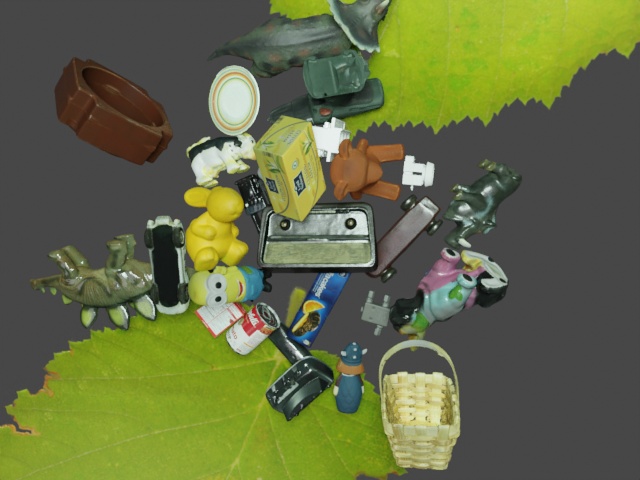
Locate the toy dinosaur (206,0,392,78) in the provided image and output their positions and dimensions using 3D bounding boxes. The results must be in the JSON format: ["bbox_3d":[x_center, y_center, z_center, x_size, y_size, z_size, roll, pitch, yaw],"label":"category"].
[{"bbox_3d":[-0.043,-0.366,0.988,0.405,0.192,0.131,-11,94,9],"label":"toy dinosaur"}]

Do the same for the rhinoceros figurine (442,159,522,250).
[{"bbox_3d":[0.307,-0.068,1.046,0.112,0.073,0.190,38,101,-10],"label":"rhinoceros figurine"}]

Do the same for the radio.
[{"bbox_3d":[-0.002,-0.003,1.052,0.230,0.073,0.131,0,76,8],"label":"radio"}]

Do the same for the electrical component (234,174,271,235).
[{"bbox_3d":[-0.127,-0.074,1.106,0.048,0.075,0.119,-22,91,12],"label":"electrical component"}]

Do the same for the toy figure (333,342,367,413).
[{"bbox_3d":[0.062,0.289,1.144,0.058,0.064,0.154,9,97,45],"label":"toy figure"}]

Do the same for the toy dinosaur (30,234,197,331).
[{"bbox_3d":[-0.426,0.089,1.169,0.472,0.105,0.198,-7,103,13],"label":"toy dinosaur"}]

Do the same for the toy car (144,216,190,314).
[{"bbox_3d":[-0.305,0.051,1.082,0.074,0.056,0.201,-2,100,3],"label":"toy car"}]

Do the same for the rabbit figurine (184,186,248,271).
[{"bbox_3d":[-0.204,-0.043,1.094,0.162,0.122,0.173,62,139,29],"label":"rabbit figurine"}]

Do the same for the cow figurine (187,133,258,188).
[{"bbox_3d":[-0.189,-0.180,1.105,0.167,0.068,0.098,-24,86,10],"label":"cow figurine"}]

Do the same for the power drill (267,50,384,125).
[{"bbox_3d":[0.009,-0.263,0.989,0.232,0.207,0.086,-11,81,-1],"label":"power drill"}]

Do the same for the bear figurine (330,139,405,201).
[{"bbox_3d":[0.090,-0.130,1.002,0.132,0.196,0.120,6,97,7],"label":"bear figurine"}]

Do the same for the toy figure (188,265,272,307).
[{"bbox_3d":[-0.182,0.094,1.096,0.089,0.180,0.082,-22,81,39],"label":"toy figure"}]

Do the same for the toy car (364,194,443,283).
[{"bbox_3d":[0.160,-0.003,1.084,0.089,0.053,0.202,44,107,11],"label":"toy car"}]

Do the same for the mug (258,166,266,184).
[{"bbox_3d":[-0.078,-0.154,1.074,0.081,0.109,0.107,41,113,1],"label":"mug"}]

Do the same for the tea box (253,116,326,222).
[{"bbox_3d":[-0.051,-0.128,0.980,0.068,0.169,0.098,20,59,25],"label":"tea box"}]

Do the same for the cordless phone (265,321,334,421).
[{"bbox_3d":[-0.075,0.280,1.163,0.146,0.088,0.184,-44,79,14],"label":"cordless phone"}]

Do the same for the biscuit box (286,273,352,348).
[{"bbox_3d":[0.002,0.123,1.125,0.063,0.059,0.202,28,102,3],"label":"biscuit box"}]

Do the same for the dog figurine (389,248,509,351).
[{"bbox_3d":[0.243,0.125,1.065,0.191,0.109,0.219,9,130,-32],"label":"dog figurine"}]

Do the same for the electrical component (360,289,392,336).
[{"bbox_3d":[0.116,0.154,1.132,0.063,0.021,0.094,14,102,6],"label":"electrical component"}]

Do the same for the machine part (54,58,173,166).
[{"bbox_3d":[-0.399,-0.245,1.040,0.087,0.201,0.201,-46,46,18],"label":"machine part"}]
